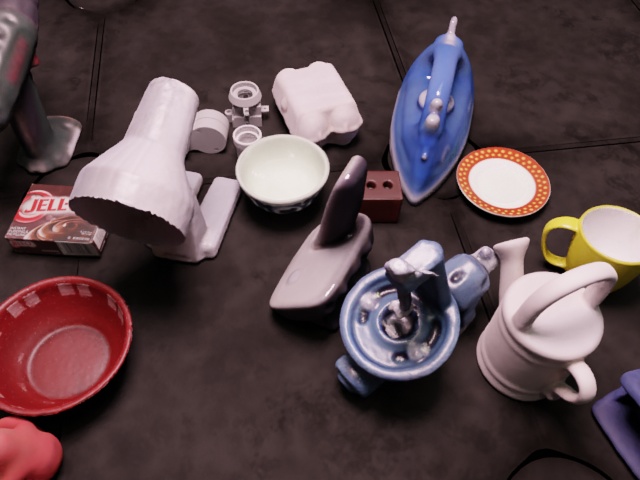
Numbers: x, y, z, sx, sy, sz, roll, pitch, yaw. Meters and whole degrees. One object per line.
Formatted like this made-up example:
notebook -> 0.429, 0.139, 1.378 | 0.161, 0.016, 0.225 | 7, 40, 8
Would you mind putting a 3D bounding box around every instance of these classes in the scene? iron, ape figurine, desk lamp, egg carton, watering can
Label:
iron -> 0.163, -0.188, 0.805 | 0.118, 0.141, 0.258 | 12, 55, 7
ape figurine -> -0.292, 0.201, 0.539 | 0.076, 0.092, 0.078 | 5, 54, 2
desk lamp -> -0.177, -0.062, 0.657 | 0.118, 0.214, 0.203 | 11, 55, 6
egg carton -> -0.008, -0.200, 0.851 | 0.107, 0.069, 0.150 | -17, 57, -14
watering can -> 0.227, 0.077, 0.584 | 0.101, 0.194, 0.172 | -33, 62, -23

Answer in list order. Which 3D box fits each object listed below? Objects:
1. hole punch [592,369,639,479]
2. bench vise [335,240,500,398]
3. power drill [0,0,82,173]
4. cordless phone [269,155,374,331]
hole punch -> 0.353, 0.178, 0.580 | 0.101, 0.091, 0.108 | -19, 57, -15
bench vise -> 0.101, 0.048, 0.585 | 0.121, 0.220, 0.208 | 29, 59, 18
power drill -> -0.389, -0.203, 0.753 | 0.075, 0.208, 0.229 | 1, 54, -1
cordless phone -> 0.006, 0.002, 0.635 | 0.094, 0.185, 0.148 | 20, 56, 12
